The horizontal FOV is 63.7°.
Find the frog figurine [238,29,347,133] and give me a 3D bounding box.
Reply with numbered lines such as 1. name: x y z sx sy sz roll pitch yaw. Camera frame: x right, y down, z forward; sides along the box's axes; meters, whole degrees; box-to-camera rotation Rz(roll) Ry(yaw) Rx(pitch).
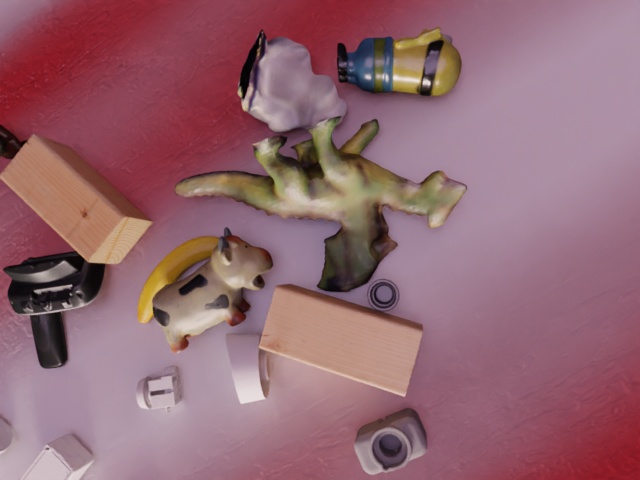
1. frog figurine: -0.038 -0.229 0.783 0.159 0.122 0.139 12 78 -25

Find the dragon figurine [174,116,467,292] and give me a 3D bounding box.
1. dragon figurine: 0.002 -0.038 0.749 0.408 0.123 0.243 -18 90 15
